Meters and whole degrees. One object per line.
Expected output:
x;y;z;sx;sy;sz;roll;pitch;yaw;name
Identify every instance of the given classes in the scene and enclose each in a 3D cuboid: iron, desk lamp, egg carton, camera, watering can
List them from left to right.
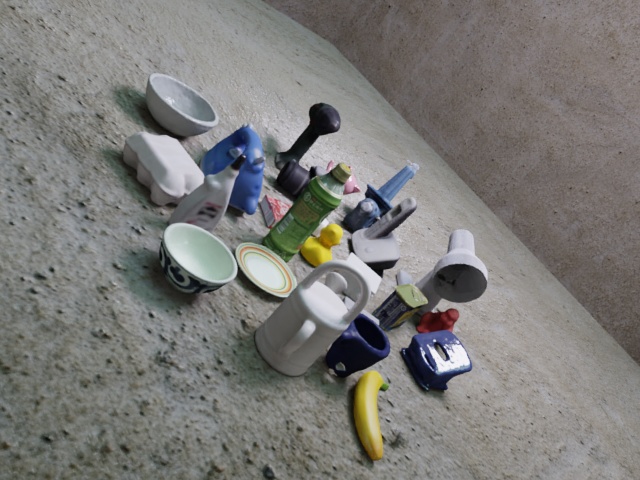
-0.272;-0.125;1.003;0.150;0.069;0.107;50;24;19;egg carton
-0.165;-0.169;1.160;0.119;0.141;0.258;27;27;-31;iron
-0.028;-0.143;1.386;0.137;0.100;0.143;34;24;-17;camera
-0.003;0.103;0.864;0.101;0.194;0.172;32;24;-22;watering can
0.285;0.082;1.338;0.118;0.213;0.203;35;23;-15;desk lamp

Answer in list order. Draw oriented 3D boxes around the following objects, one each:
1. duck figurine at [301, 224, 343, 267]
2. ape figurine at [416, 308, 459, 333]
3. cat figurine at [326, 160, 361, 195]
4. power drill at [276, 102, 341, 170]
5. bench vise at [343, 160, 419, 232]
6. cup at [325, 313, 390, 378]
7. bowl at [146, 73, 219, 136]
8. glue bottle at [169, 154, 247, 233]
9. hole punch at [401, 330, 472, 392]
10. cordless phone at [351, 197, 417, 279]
0.011;0.004;1.204;0.077;0.086;0.105;42;23;0;duck figurine
0.274;0.187;1.289;0.076;0.092;0.077;13;36;-49;ape figurine
0.046;-0.156;1.506;0.067;0.117;0.127;13;36;-49;cat figurine
-0.024;-0.259;1.462;0.076;0.208;0.229;32;24;-21;power drill
0.174;-0.104;1.485;0.121;0.219;0.207;39;23;-6;bench vise
0.046;0.180;0.933;0.118;0.095;0.091;12;36;-50;cup
-0.303;-0.272;1.212;0.168;0.074;0.167;34;24;-17;bowl
-0.173;-0.075;0.938;0.078;0.173;0.037;12;37;-50;glue bottle
0.232;0.235;1.136;0.101;0.091;0.108;20;31;-42;hole punch
0.163;-0.014;1.351;0.094;0.185;0.147;30;25;-25;cordless phone
